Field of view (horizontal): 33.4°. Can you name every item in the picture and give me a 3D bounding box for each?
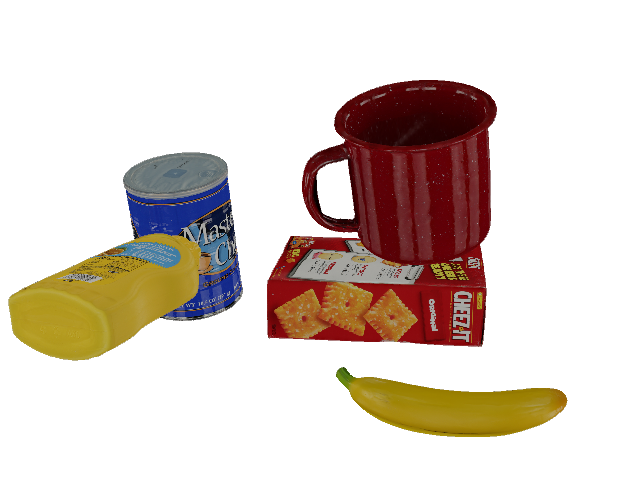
[{"bbox_3d":[0.047,-0.036,0.627,0.117,0.081,0.093,-14,31,-9],"label":"mug"},{"bbox_3d":[0.061,0.051,1.112,0.214,0.072,0.164,3,16,6],"label":"cracker box"},{"bbox_3d":[-0.155,0.036,0.866,0.096,0.058,0.191,4,18,26],"label":"mustard bottle"},{"bbox_3d":[0.111,0.134,0.883,0.198,0.037,0.069,8,34,-1],"label":"banana"},{"bbox_3d":[-0.136,-0.005,1.073,0.103,0.140,0.103,-4,26,2],"label":"coffee can"}]
